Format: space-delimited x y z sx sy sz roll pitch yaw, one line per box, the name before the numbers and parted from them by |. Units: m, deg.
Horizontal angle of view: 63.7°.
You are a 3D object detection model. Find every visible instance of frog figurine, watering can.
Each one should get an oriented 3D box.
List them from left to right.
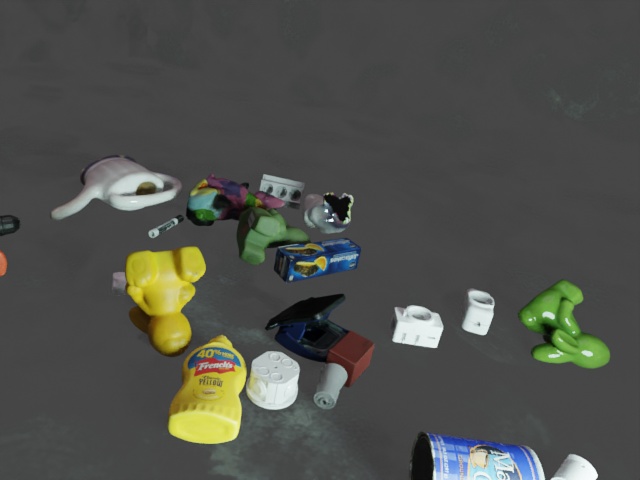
watering can | -0.516 -0.129 1.267 0.226 0.102 0.351 28 30 35
frog figurine | 0.004 -0.070 1.400 0.158 0.122 0.139 -15 9 47
